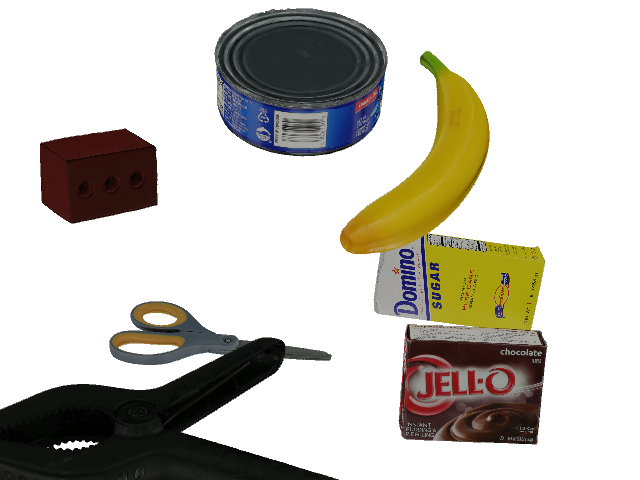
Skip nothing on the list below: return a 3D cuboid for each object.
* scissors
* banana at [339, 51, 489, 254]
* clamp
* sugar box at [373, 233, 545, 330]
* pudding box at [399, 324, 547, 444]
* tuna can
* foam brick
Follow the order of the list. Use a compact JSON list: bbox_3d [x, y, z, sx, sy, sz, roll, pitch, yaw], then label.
[{"bbox_3d":[-0.096,0.087,1.005,0.201,0.016,0.096,-2,32,-9],"label":"scissors"},{"bbox_3d":[0.074,-0.052,0.724,0.070,0.197,0.037,17,-41,10],"label":"banana"},{"bbox_3d":[-0.097,0.104,0.591,0.210,0.036,0.164,-1,24,-9],"label":"clamp"},{"bbox_3d":[0.151,0.045,1.180,0.176,0.093,0.048,6,22,-1],"label":"sugar box"},{"bbox_3d":[0.123,0.116,0.868,0.113,0.090,0.039,1,21,0],"label":"pudding box"},{"bbox_3d":[-0.010,-0.080,0.538,0.086,0.034,0.086,2,43,-2],"label":"tuna can"},{"bbox_3d":[-0.176,-0.052,0.844,0.078,0.053,0.051,-15,31,-33],"label":"foam brick"}]
